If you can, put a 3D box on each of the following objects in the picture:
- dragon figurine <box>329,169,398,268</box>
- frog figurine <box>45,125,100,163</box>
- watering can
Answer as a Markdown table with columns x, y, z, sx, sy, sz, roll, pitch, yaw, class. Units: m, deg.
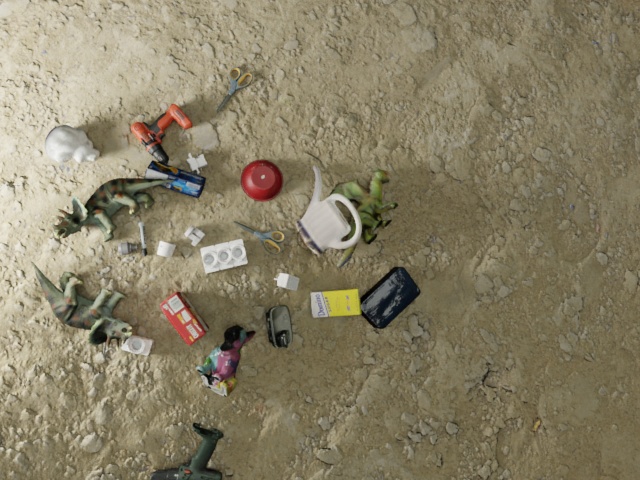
| x | y | z | sx | sy | sz | roll | pitch | yaw | class |
| --- | --- | --- | --- | --- | --- | --- | --- | --- | --- |
| 0.136 | -0.113 | 1.952 | 0.413 | 0.120 | 0.245 | -43 | 74 | -11 | dragon figurine |
| -0.846 | -0.315 | 1.760 | 0.160 | 0.120 | 0.140 | 28 | 59 | 5 | frog figurine |
| 0.006 | -0.095 | 1.894 | 0.224 | 0.103 | 0.353 | -37 | 66 | 5 | watering can |
